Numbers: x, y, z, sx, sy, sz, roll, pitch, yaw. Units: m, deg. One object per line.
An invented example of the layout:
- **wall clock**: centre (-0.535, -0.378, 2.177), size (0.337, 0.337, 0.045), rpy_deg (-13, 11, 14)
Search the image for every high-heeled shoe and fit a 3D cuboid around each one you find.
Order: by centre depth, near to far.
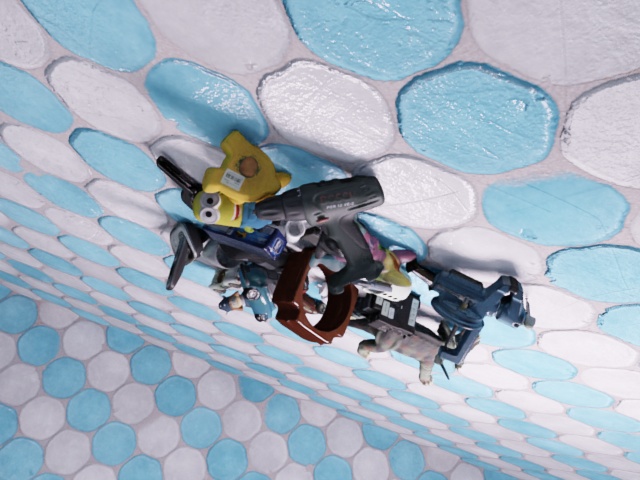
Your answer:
- **high-heeled shoe**: centre (-0.143, 0.026, 1.359), size (0.249, 0.086, 0.145), rpy_deg (30, -170, 19)

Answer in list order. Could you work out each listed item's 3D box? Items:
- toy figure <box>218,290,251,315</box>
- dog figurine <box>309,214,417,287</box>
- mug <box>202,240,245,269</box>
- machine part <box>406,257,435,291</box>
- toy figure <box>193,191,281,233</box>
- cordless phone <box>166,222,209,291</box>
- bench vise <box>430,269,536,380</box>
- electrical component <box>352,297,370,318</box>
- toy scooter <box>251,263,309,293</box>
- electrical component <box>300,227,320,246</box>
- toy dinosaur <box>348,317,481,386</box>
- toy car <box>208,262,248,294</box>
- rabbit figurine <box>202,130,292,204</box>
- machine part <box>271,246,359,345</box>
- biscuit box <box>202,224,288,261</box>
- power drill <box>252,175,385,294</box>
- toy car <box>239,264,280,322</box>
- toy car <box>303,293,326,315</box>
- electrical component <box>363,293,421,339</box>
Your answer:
- **toy figure**: centre (-0.214, 0.167, 1.529), size (0.154, 0.064, 0.057), rpy_deg (-15, 147, -14)
- **dog figurine**: centre (0.099, 0.022, 1.109), size (0.219, 0.108, 0.191), rpy_deg (17, 152, -4)
- **mug**: centre (-0.255, 0.036, 1.423), size (0.109, 0.081, 0.107), rpy_deg (31, 164, -38)
- **machine part**: centre (0.247, 0.082, 1.194), size (0.138, 0.039, 0.084), rpy_deg (32, 157, -26)
- **toy figure**: centre (-0.176, -0.060, 1.129), size (0.180, 0.082, 0.089), rpy_deg (4, 161, -20)
- **cordless phone**: centre (-0.368, 0.055, 1.407), size (0.088, 0.184, 0.146), rpy_deg (26, 154, -23)
- **bench vise**: centre (0.321, 0.173, 1.134), size (0.224, 0.129, 0.240), rpy_deg (21, 109, -3)
- **electrical component**: centre (0.105, 0.185, 1.483), size (0.075, 0.048, 0.119), rpy_deg (-8, 142, 43)
- **toy scooter**: centre (-0.123, 0.138, 1.469), size (0.184, 0.075, 0.135), rpy_deg (12, 116, 7)
- **electrical component**: centre (-0.003, -0.004, 1.219), size (0.063, 0.021, 0.094), rpy_deg (35, 150, -28)
- **toy dinosaur**: centre (0.227, 0.257, 1.418), size (0.405, 0.131, 0.192), rpy_deg (18, 129, 0)
- **toy car**: centre (-0.266, 0.108, 1.562), size (0.056, 0.073, 0.202), rpy_deg (31, 152, -23)
- **rabbit figurine**: centre (-0.136, -0.119, 1.019), size (0.162, 0.122, 0.173), rpy_deg (18, 170, -17)
- **machine part**: centre (-0.010, 0.131, 1.282), size (0.087, 0.201, 0.201), rpy_deg (-5, 145, 45)
- **biscuit box**: centre (-0.174, -0.012, 1.241), size (0.203, 0.059, 0.062), rpy_deg (18, 155, 32)
- **power drill**: centre (0.017, -0.010, 0.976), size (0.232, 0.086, 0.207), rpy_deg (-19, 104, 2)
- **toy car**: centre (-0.141, 0.127, 1.373), size (0.103, 0.109, 0.161), rpy_deg (-22, 122, -3)
- **toy car**: centre (-0.062, 0.174, 1.578), size (0.089, 0.053, 0.202), rpy_deg (-7, 142, 38)
- **electrical component**: centre (0.174, 0.166, 1.320), size (0.134, 0.115, 0.058), rpy_deg (26, 149, -12)
